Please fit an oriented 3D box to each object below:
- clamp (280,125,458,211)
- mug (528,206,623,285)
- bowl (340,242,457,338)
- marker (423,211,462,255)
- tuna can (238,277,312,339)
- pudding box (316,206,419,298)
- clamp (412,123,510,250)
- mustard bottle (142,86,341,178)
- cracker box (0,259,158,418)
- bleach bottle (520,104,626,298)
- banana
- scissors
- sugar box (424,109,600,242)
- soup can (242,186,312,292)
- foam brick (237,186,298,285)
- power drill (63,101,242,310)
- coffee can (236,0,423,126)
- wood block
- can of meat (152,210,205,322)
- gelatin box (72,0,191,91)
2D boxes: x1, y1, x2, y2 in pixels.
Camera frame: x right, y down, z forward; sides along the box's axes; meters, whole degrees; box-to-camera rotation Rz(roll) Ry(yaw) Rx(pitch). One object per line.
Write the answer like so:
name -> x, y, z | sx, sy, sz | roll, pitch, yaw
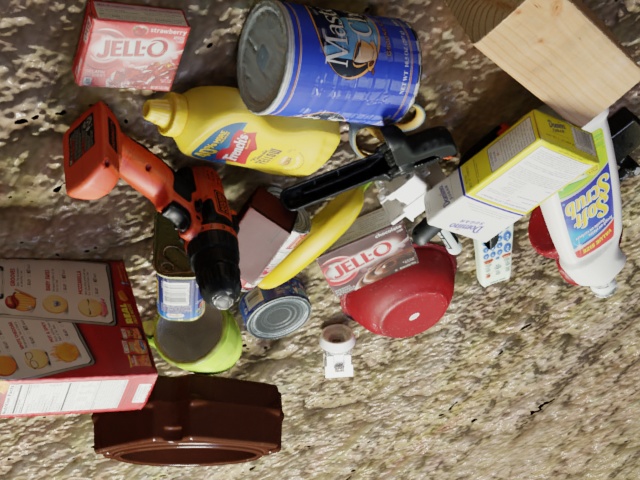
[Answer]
clamp -> 0.079, -0.087, 1.085 | 0.209, 0.036, 0.165 | -17, 172, -40
mug -> 0.315, -0.001, 1.332 | 0.081, 0.117, 0.093 | 12, 163, -32
bowl -> 0.110, 0.076, 1.361 | 0.162, 0.055, 0.162 | -14, 142, -12
marker -> 0.146, -0.018, 1.295 | 0.020, 0.020, 0.121 | -30, 142, 8
tuna can -> -0.054, 0.083, 1.300 | 0.086, 0.034, 0.086 | -14, 142, -12
pudding box -> 0.052, 0.013, 1.266 | 0.113, 0.039, 0.090 | -25, 143, 2
clamp -> 0.175, -0.055, 1.234 | 0.120, 0.039, 0.172 | -9, 129, -29
mustard bottle -> -0.081, -0.108, 1.031 | 0.191, 0.058, 0.096 | 9, 154, -34
cracker box -> -0.291, 0.098, 1.087 | 0.213, 0.164, 0.072 | 1, 134, -29
bleach bottle -> 0.308, -0.042, 1.233 | 0.102, 0.068, 0.251 | -25, 119, 0
banana -> -0.012, 0.003, 1.202 | 0.198, 0.037, 0.069 | -42, 177, 25
scissors -> 0.044, -0.145, 1.091 | 0.096, 0.016, 0.201 | -32, 143, 8
sugar box -> 0.201, -0.065, 1.141 | 0.093, 0.048, 0.177 | 16, 144, -33
soup can -> -0.066, -0.001, 1.164 | 0.068, 0.068, 0.102 | 21, 124, -43
foam brick -> -0.066, -0.004, 1.094 | 0.053, 0.051, 0.078 | 34, 116, -10
power drill -> -0.152, -0.033, 1.001 | 0.057, 0.184, 0.187 | -39, 131, 18
coffee can -> 0.008, -0.161, 0.980 | 0.140, 0.103, 0.103 | 2, 136, -30
wood block -> 0.221, -0.203, 1.052 | 0.090, 0.091, 0.205 | -41, 140, 22
can of meat -> -0.146, 0.024, 1.124 | 0.057, 0.102, 0.084 | 1, 141, -7
gelatin box -> -0.167, -0.169, 0.938 | 0.089, 0.030, 0.073 | 0, 137, -28
